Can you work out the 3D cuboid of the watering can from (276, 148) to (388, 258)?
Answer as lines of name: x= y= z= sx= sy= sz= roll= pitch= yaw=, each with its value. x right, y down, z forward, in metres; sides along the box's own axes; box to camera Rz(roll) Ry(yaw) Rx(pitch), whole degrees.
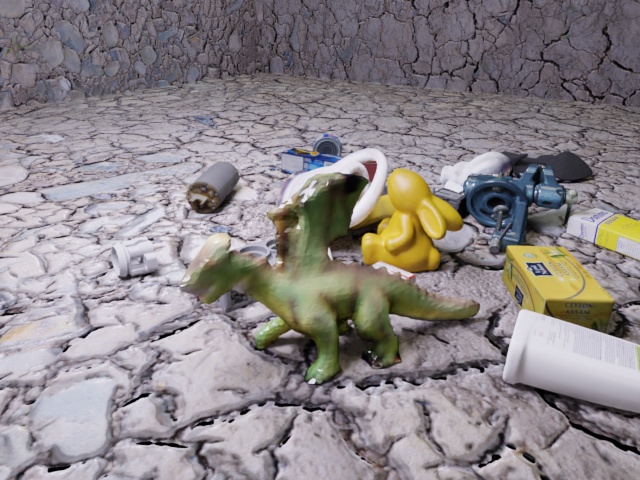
watering can: x=0.003 y=-0.048 z=0.955 sx=0.223 sy=0.102 sz=0.355 roll=-7 pitch=42 yaw=39

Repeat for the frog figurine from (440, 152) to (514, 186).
frog figurine: x=0.379 y=-0.165 z=1.248 sx=0.161 sy=0.119 sz=0.140 roll=28 pitch=53 yaw=28

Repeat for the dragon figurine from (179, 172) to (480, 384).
dragon figurine: x=0.031 y=0.034 z=0.655 sx=0.412 sy=0.239 sz=0.123 roll=-11 pitch=20 yaw=-21
